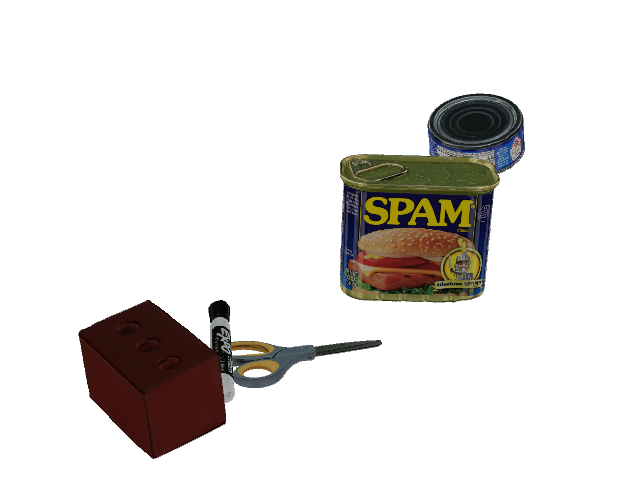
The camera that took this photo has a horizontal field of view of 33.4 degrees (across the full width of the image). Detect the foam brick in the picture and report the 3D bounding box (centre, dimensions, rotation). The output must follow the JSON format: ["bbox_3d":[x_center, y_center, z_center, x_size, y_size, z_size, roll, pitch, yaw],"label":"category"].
[{"bbox_3d":[-0.101,0.082,0.637,0.052,0.051,0.078,-24,38,-33],"label":"foam brick"}]

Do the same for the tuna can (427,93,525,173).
[{"bbox_3d":[0.139,-0.095,0.952,0.086,0.034,0.086,-7,40,6],"label":"tuna can"}]

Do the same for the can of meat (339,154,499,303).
[{"bbox_3d":[0.062,-0.008,0.703,0.102,0.084,0.057,2,24,0],"label":"can of meat"}]

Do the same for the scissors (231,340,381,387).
[{"bbox_3d":[-0.020,0.137,1.212,0.201,0.016,0.096,1,24,-9],"label":"scissors"}]

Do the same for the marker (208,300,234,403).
[{"bbox_3d":[-0.082,0.088,0.876,0.020,0.020,0.121,0,32,-7],"label":"marker"}]
